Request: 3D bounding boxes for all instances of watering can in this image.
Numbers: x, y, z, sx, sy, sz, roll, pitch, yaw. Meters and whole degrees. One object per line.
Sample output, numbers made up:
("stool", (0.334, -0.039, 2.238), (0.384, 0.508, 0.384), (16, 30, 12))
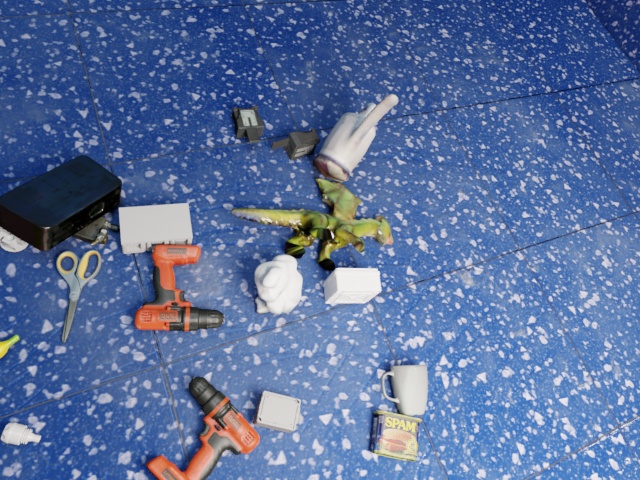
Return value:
("watering can", (0.082, -0.255, 1.295), (0.103, 0.348, 0.225), (33, 86, -11))

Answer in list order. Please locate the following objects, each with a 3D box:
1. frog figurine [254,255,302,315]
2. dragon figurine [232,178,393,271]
("frog figurine", (-0.088, 0.091, 1.135), (0.122, 0.156, 0.140), (25, 59, -7))
("dragon figurine", (0.004, -0.065, 1.301), (0.409, 0.119, 0.249), (24, 42, -6))
